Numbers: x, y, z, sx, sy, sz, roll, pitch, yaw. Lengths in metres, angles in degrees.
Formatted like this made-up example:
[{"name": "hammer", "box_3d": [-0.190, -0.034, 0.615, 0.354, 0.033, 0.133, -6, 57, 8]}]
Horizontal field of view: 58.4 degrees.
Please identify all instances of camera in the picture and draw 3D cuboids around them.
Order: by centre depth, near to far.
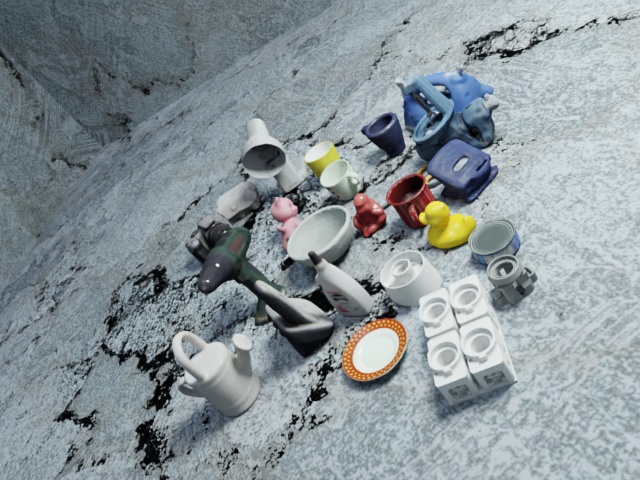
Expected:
[{"name": "camera", "box_3d": [-0.299, -0.006, 1.613, 0.143, 0.101, 0.136, -49, 32, -15]}]

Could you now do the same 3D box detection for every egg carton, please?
[{"name": "egg carton", "box_3d": [-0.249, -0.109, 1.726, 0.150, 0.070, 0.107, -32, 31, 12]}]

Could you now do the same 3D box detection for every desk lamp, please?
[{"name": "desk lamp", "box_3d": [-0.136, -0.235, 1.627, 0.118, 0.214, 0.203, -31, 32, 14]}]

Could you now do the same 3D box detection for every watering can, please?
[{"name": "watering can", "box_3d": [-0.203, 0.240, 1.092, 0.173, 0.194, 0.100, -42, 31, -5]}]

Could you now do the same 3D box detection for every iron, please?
[{"name": "iron", "box_3d": [0.278, -0.344, 1.395, 0.257, 0.142, 0.119, -1, 48, 47]}]

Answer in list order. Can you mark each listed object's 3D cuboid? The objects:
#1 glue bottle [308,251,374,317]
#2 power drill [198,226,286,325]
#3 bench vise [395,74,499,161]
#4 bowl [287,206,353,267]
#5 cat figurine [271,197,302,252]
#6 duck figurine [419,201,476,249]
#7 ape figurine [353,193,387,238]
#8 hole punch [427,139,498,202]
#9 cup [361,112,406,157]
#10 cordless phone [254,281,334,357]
[{"name": "glue bottle", "box_3d": [0.028, 0.079, 1.075, 0.078, 0.173, 0.037, -10, 41, 40]}, {"name": "power drill", "box_3d": [-0.167, 0.084, 1.244, 0.075, 0.209, 0.229, -25, 33, 23]}, {"name": "bench vise", "box_3d": [0.273, -0.291, 1.253, 0.207, 0.220, 0.121, -27, 33, 19]}, {"name": "bowl", "box_3d": [0.012, 0.005, 1.288, 0.167, 0.075, 0.167, -27, 33, 20]}, {"name": "cat figurine", "box_3d": [-0.086, -0.052, 1.426, 0.067, 0.118, 0.128, -25, 34, 23]}, {"name": "duck figurine", "box_3d": [0.237, -0.037, 1.089, 0.104, 0.086, 0.077, -8, 43, 42]}, {"name": "ape figurine", "box_3d": [0.103, -0.063, 1.263, 0.077, 0.092, 0.076, -8, 43, 42]}, {"name": "hole punch", "box_3d": [0.291, -0.145, 1.169, 0.109, 0.091, 0.100, -48, 32, -14]}, {"name": "cup", "box_3d": [0.164, -0.258, 1.451, 0.117, 0.095, 0.092, 1, 49, 48]}, {"name": "cordless phone", "box_3d": [-0.070, 0.124, 1.109, 0.094, 0.185, 0.147, -46, 31, -10]}]
